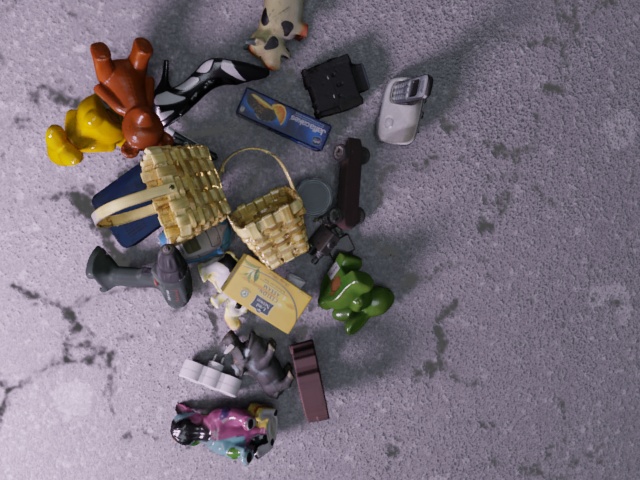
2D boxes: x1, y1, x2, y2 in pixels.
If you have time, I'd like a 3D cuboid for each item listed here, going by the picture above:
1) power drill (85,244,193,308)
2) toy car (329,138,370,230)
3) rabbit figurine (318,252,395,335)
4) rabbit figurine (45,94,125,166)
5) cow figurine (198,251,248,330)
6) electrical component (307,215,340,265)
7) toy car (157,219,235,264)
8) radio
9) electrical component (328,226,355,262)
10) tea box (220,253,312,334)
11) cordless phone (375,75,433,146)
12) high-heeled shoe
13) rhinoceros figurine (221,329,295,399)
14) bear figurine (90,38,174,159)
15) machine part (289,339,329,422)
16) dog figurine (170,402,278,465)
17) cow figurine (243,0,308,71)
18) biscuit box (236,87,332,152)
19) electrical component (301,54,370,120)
[{"bbox_3d":[-0.366,0.062,1.108,0.207,0.231,0.086,2,59,4],"label":"power drill"},{"bbox_3d":[0.062,-0.123,1.191,0.089,0.053,0.202,-3,99,-41],"label":"toy car"},{"bbox_3d":[0.092,0.135,1.209,0.170,0.121,0.159,25,102,-30],"label":"rabbit figurine"},{"bbox_3d":[-0.481,-0.201,1.084,0.173,0.162,0.121,-29,113,15],"label":"rabbit figurine"},{"bbox_3d":[-0.197,0.112,1.194,0.098,0.068,0.167,-27,101,-9],"label":"cow figurine"},{"bbox_3d":[-0.001,-0.004,1.204,0.045,0.078,0.102,37,98,-34],"label":"electrical component"},{"bbox_3d":[-0.268,-0.005,1.149,0.162,0.103,0.109,-22,99,-6],"label":"toy car"},{"bbox_3d":[-0.354,-0.098,1.141,0.229,0.073,0.131,-37,100,-3],"label":"radio"},{"bbox_3d":[0.044,0.017,1.233,0.063,0.021,0.094,-25,101,-3],"label":"electrical component"},{"bbox_3d":[-0.115,0.113,1.146,0.169,0.068,0.098,34,83,-15],"label":"tea box"},{"bbox_3d":[0.190,-0.272,1.132,0.089,0.184,0.146,10,96,-13],"label":"cordless phone"},{"bbox_3d":[-0.232,-0.301,1.126,0.249,0.086,0.145,2,99,-2],"label":"high-heeled shoe"},{"bbox_3d":[-0.141,0.274,1.218,0.112,0.073,0.190,-40,101,1],"label":"rhinoceros figurine"},{"bbox_3d":[-0.357,-0.267,1.032,0.120,0.132,0.196,-17,74,-29],"label":"bear figurine"},{"bbox_3d":[-0.023,0.312,1.192,0.056,0.179,0.179,-13,99,-3],"label":"machine part"},{"bbox_3d":[-0.227,0.422,1.215,0.219,0.191,0.108,2,88,24],"label":"dog figurine"},{"bbox_3d":[-0.091,-0.454,1.122,0.127,0.085,0.194,4,100,-14],"label":"cow figurine"},{"bbox_3d":[-0.078,-0.258,1.161,0.203,0.059,0.062,22,94,-10],"label":"biscuit box"},{"bbox_3d":[0.037,-0.334,1.168,0.134,0.058,0.114,-22,102,-4],"label":"electrical component"}]
